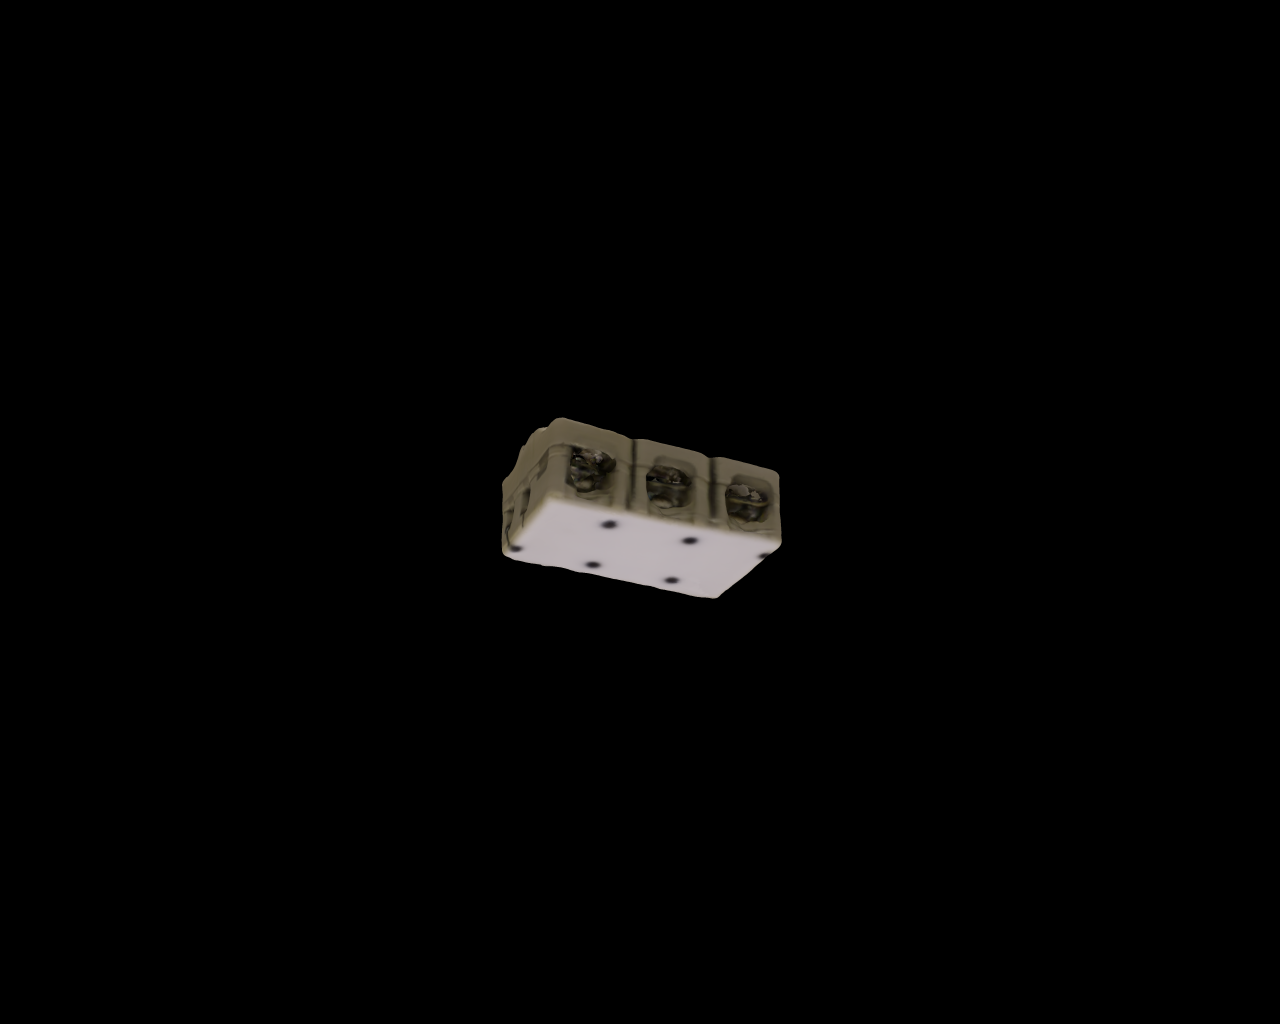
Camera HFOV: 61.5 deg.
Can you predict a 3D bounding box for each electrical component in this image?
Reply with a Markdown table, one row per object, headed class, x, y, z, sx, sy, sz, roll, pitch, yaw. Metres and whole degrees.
| class | x | y | z | sx | sy | sz | roll | pitch | yaw |
| --- | --- | --- | --- | --- | --- | --- | --- | --- | --- |
| electrical component | 0.001 | -0.003 | 0.650 | 0.150 | 0.062 | 0.089 | 13 | -32 | -22 |
